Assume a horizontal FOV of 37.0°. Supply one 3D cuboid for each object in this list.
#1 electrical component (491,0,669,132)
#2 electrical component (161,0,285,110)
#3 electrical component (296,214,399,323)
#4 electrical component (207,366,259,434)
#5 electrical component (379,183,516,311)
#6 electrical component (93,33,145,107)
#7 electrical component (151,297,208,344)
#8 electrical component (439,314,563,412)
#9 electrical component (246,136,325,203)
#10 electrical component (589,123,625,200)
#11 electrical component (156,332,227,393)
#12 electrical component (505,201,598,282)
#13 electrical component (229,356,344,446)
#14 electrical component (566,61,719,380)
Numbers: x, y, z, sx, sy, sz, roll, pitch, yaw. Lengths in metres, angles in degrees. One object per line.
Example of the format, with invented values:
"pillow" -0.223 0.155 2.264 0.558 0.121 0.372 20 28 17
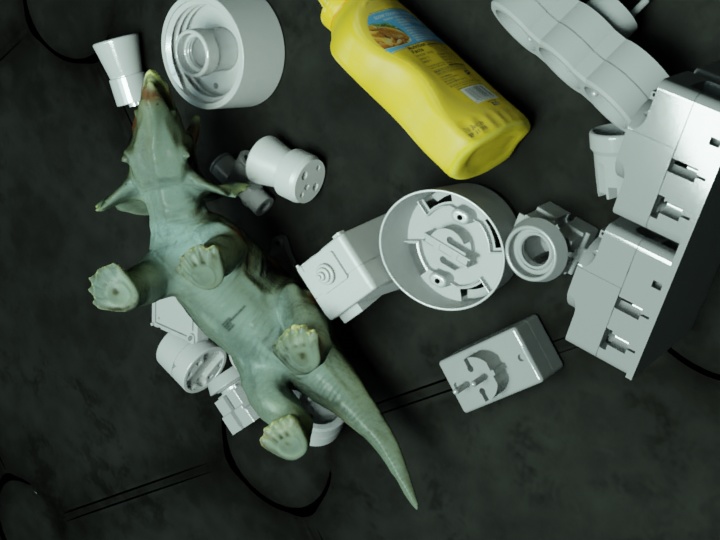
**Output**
"electrical component" 0.161 -0.162 0.726 0.074 0.052 0.138 -45 68 4
"electrical component" -0.126 -0.191 0.935 0.108 0.060 0.108 14 113 34
"electrical component" 0.000 0.000 0.879 0.062 0.096 0.061 -37 84 40
"electrical component" -0.116 0.122 1.046 0.055 0.048 0.066 56 137 3
"electrical component" 0.073 -0.019 0.837 0.099 0.064 0.099 14 113 34
"electrical component" -0.224 -0.189 1.027 0.044 0.044 0.065 -4 108 39
"electrical component" -0.157 0.012 1.029 0.062 0.061 0.096 20 116 32
"electrical component" 0.101 0.080 0.842 0.083 0.076 0.047 -30 86 40
"electrical component" -0.064 -0.087 0.934 0.055 0.045 0.045 27 120 28
"electrical component" 0.181 -0.076 0.749 0.040 0.040 0.046 7 115 36
"electrical component" -0.169 0.087 1.070 0.047 0.055 0.055 36 124 28
"electrical component" 0.138 -0.019 0.791 0.066 0.055 0.048 34 123 25
"electrical component" -0.069 0.107 1.002 0.138 0.052 0.073 47 153 16
"electrical component" 0.203 -0.036 0.702 0.060 0.105 0.186 30 121 27
